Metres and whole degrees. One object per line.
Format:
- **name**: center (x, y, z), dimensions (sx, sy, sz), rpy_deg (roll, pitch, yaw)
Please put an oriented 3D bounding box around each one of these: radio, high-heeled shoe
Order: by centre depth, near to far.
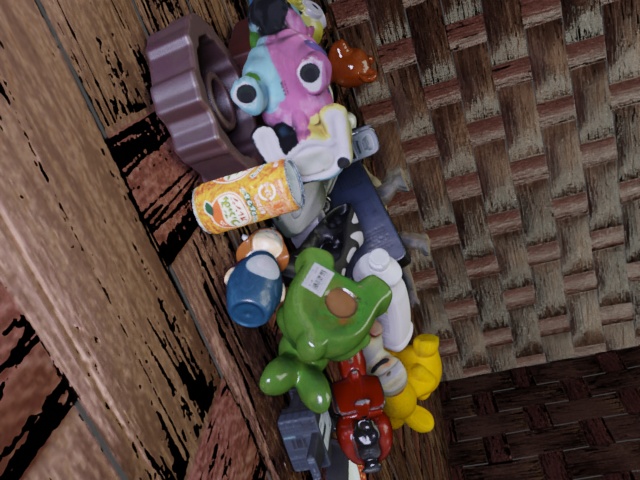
- **high-heeled shoe**: center (-0.002, -0.002, 0.765), dimensions (0.248, 0.086, 0.145), rpy_deg (20, 71, -64)
- **radio**: center (0.059, -0.034, 0.987), dimensions (0.230, 0.131, 0.073), rpy_deg (66, 8, 21)

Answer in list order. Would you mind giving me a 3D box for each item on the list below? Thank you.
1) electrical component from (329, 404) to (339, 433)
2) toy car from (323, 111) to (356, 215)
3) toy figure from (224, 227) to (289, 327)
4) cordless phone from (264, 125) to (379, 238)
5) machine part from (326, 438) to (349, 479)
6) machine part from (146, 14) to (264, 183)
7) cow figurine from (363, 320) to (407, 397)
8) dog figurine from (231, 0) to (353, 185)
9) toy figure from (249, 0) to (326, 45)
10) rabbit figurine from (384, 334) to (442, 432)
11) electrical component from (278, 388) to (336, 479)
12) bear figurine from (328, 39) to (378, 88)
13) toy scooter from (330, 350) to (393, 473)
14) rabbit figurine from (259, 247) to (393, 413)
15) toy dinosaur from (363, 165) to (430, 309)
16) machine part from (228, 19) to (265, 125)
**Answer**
- **electrical component**: center (0.047, 0.249, 0.800), dimensions (0.078, 0.102, 0.045), rpy_deg (31, 39, -35)
- **toy car**: center (0.008, -0.124, 0.919), dimensions (0.201, 0.056, 0.074), rpy_deg (-66, -155, 17)
- **toy figure**: center (-0.065, 0.031, 0.602), dimensions (0.064, 0.058, 0.154), rpy_deg (46, 27, -25)
- **cordless phone**: center (0.002, -0.091, 0.761), dimensions (0.146, 0.184, 0.089), rpy_deg (63, 13, -46)
- **machine part**: center (0.026, 0.340, 0.729), dimensions (0.084, 0.039, 0.139), rpy_deg (56, 23, -35)
- **machine part**: center (-0.120, -0.145, 0.578), dimensions (0.179, 0.056, 0.179), rpy_deg (-16, 90, -78)
- **cow figurine**: center (0.062, 0.167, 0.850), dimensions (0.195, 0.085, 0.127), rpy_deg (47, -17, 29)
- **dog figurine**: center (-0.033, -0.191, 0.653), dimensions (0.219, 0.108, 0.191), rpy_deg (-95, 163, -52)
- **toy figure**: center (-0.064, -0.398, 0.943), dimensions (0.180, 0.089, 0.082), rpy_deg (41, 36, 21)
- **rabbit figurine**: center (0.145, 0.263, 0.959), dimensions (0.173, 0.122, 0.162), rpy_deg (-26, 113, -63)
- **electrical component**: center (-0.016, 0.232, 0.632), dimensions (0.119, 0.048, 0.074), rpy_deg (-72, 146, -67)
- **bear figurine**: center (0.001, -0.331, 1.004), dimensions (0.120, 0.196, 0.131), rpy_deg (-87, 158, -46)
- **toy scooter**: center (0.054, 0.225, 0.692), dimensions (0.135, 0.075, 0.183), rpy_deg (-117, -164, -81)
- **rabbit figurine**: center (-0.001, 0.122, 0.637), dimensions (0.170, 0.121, 0.159), rpy_deg (114, -4, -53)
- **toy dinosaur**: center (0.091, -0.076, 1.104), dimensions (0.105, 0.199, 0.471), rpy_deg (1, 68, -78)
- **machine part**: center (-0.069, -0.239, 0.848), dimensions (0.201, 0.087, 0.200), rpy_deg (-93, 164, -46)
